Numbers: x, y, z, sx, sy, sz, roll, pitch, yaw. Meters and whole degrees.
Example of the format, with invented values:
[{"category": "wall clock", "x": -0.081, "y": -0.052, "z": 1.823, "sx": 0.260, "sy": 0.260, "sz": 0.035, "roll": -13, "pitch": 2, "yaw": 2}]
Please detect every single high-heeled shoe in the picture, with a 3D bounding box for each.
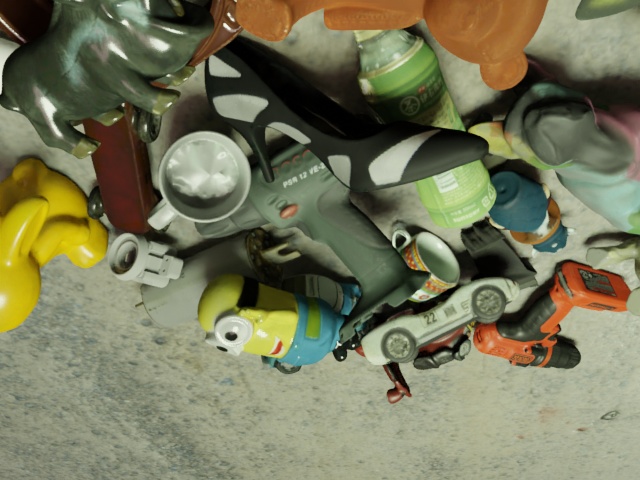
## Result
[{"category": "high-heeled shoe", "x": 0.009, "y": -0.118, "z": 0.441, "sx": 0.249, "sy": 0.086, "sz": 0.145, "roll": -1, "pitch": 114, "yaw": 34}]

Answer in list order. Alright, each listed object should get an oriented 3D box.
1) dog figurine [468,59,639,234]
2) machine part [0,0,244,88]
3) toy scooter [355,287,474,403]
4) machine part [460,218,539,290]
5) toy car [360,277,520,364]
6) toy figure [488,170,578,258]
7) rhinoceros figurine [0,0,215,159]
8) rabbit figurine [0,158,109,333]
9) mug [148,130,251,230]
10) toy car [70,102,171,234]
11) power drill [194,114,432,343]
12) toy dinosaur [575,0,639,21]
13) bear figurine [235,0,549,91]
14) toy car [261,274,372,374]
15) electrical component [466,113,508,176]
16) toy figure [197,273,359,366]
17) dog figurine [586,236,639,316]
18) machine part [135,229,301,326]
[{"category": "dog figurine", "x": 0.257, "y": -0.089, "z": 0.506, "sx": 0.219, "sy": 0.191, "sz": 0.108, "roll": 31, "pitch": 114, "yaw": 10}, {"category": "machine part", "x": -0.154, "y": -0.215, "z": 0.387, "sx": 0.201, "sy": 0.087, "sz": 0.200, "roll": -24, "pitch": 132, "yaw": 25}, {"category": "toy scooter", "x": 0.130, "y": 0.145, "z": 0.725, "sx": 0.184, "sy": 0.135, "sz": 0.075, "roll": -24, "pitch": 131, "yaw": 22}, {"category": "machine part", "x": 0.221, "y": 0.030, "z": 0.674, "sx": 0.084, "sy": 0.039, "sz": 0.138, "roll": -17, "pitch": 135, "yaw": 25}, {"category": "toy car", "x": 0.146, "y": 0.097, "z": 0.651, "sx": 0.202, "sy": 0.056, "sz": 0.073, "roll": -28, "pitch": 161, "yaw": 8}, {"category": "toy figure", "x": 0.233, "y": -0.028, "z": 0.592, "sx": 0.064, "sy": 0.058, "sz": 0.154, "roll": -9, "pitch": 155, "yaw": 40}, {"category": "rhinoceros figurine", "x": -0.140, "y": -0.137, "z": 0.362, "sx": 0.190, "sy": 0.073, "sz": 0.112, "roll": -28, "pitch": 119, "yaw": 29}, {"category": "rabbit figurine", "x": -0.306, "y": 0.009, "z": 0.561, "sx": 0.122, "sy": 0.173, "sz": 0.162, "roll": 12, "pitch": 140, "yaw": -6}, {"category": "mug", "x": -0.122, "y": -0.055, "z": 0.524, "sx": 0.080, "sy": 0.107, "sz": 0.109, "roll": 39, "pitch": 90, "yaw": -18}, {"category": "toy car", "x": -0.202, "y": -0.080, "z": 0.552, "sx": 0.089, "sy": 0.053, "sz": 0.202, "roll": 13, "pitch": 140, "yaw": 2}, {"category": "power drill", "x": -0.001, "y": -0.002, "z": 0.557, "sx": 0.232, "sy": 0.207, "sz": 0.086, "roll": -35, "pitch": 169, "yaw": 20}, {"category": "toy dinosaur", "x": 0.259, "y": -0.230, "z": 0.357, "sx": 0.471, "sy": 0.105, "sz": 0.198, "roll": 27, "pitch": 134, "yaw": -16}, {"category": "bear figurine", "x": 0.061, "y": -0.171, "z": 0.363, "sx": 0.196, "sy": 0.132, "sz": 0.120, "roll": 31, "pitch": 133, "yaw": 7}, {"category": "toy car", "x": -0.020, "y": 0.096, "z": 0.694, "sx": 0.162, "sy": 0.109, "sz": 0.102, "roll": -19, "pitch": 131, "yaw": 16}, {"category": "electrical component", "x": 0.165, "y": -0.088, "z": 0.561, "sx": 0.063, "sy": 0.021, "sz": 0.094, "roll": 12, "pitch": 134, "yaw": -12}, {"category": "toy figure", "x": -0.048, "y": 0.092, "z": 0.601, "sx": 0.180, "sy": 0.089, "sz": 0.082, "roll": 12, "pitch": 114, "yaw": -26}, {"category": "dog figurine", "x": 0.441, "y": 0.011, "z": 0.623, "sx": 0.190, "sy": 0.121, "sz": 0.172, "roll": 5, "pitch": 141, "yaw": -25}, {"category": "machine part", "x": -0.135, "y": 0.049, "z": 0.669, "sx": 0.243, "sy": 0.079, "sz": 0.079, "roll": -21, "pitch": 132, "yaw": 23}]
